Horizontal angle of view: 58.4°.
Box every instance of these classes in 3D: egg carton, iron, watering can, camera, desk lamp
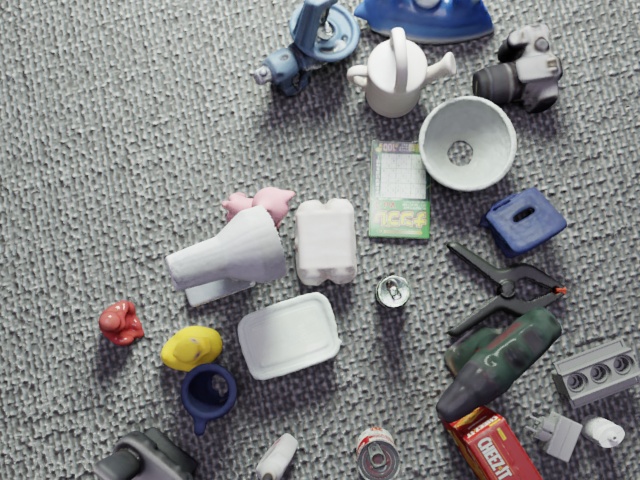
[{"bbox_3d":[0.009,0.004,0.995,0.107,0.069,0.150,-4,84,2],"label":"egg carton"},{"bbox_3d":[0.194,-0.426,0.999,0.258,0.141,0.119,13,84,3],"label":"iron"},{"bbox_3d":[0.136,-0.287,0.960,0.173,0.194,0.101,-24,83,-1],"label":"watering can"},{"bbox_3d":[0.339,-0.296,1.001,0.137,0.101,0.143,-10,84,1],"label":"camera"},{"bbox_3d":[-0.151,0.036,0.925,0.203,0.213,0.118,-21,83,0],"label":"desk lamp"}]

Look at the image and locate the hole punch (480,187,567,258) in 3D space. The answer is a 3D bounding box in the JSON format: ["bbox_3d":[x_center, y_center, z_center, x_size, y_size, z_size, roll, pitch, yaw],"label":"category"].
[{"bbox_3d":[0.344,-0.031,0.977,0.108,0.091,0.101,-31,84,-1],"label":"hole punch"}]

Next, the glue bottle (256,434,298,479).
[{"bbox_3d":[-0.074,0.360,0.908,0.037,0.173,0.078,39,86,6],"label":"glue bottle"}]

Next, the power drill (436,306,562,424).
[{"bbox_3d":[0.262,0.192,0.897,0.229,0.208,0.075,-39,84,-2],"label":"power drill"}]

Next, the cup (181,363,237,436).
[{"bbox_3d":[-0.180,0.263,0.961,0.091,0.095,0.118,12,84,3],"label":"cup"}]

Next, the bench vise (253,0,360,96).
[{"bbox_3d":[-0.015,-0.330,0.956,0.121,0.220,0.207,36,86,6],"label":"bench vise"}]

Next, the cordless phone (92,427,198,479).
[{"bbox_3d":[-0.281,0.379,0.906,0.147,0.185,0.094,33,86,5],"label":"cordless phone"}]

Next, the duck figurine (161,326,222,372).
[{"bbox_3d":[-0.224,0.188,0.975,0.104,0.086,0.077,-16,83,0],"label":"duck figurine"}]

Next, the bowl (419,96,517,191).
[{"bbox_3d":[0.251,-0.160,1.002,0.167,0.075,0.167,0,84,2],"label":"bowl"}]

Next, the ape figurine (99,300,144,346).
[{"bbox_3d":[-0.348,0.141,0.981,0.076,0.092,0.078,16,85,4],"label":"ape figurine"}]

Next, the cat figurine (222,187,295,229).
[{"bbox_3d":[-0.105,-0.057,0.981,0.127,0.118,0.067,3,84,2],"label":"cat figurine"}]
